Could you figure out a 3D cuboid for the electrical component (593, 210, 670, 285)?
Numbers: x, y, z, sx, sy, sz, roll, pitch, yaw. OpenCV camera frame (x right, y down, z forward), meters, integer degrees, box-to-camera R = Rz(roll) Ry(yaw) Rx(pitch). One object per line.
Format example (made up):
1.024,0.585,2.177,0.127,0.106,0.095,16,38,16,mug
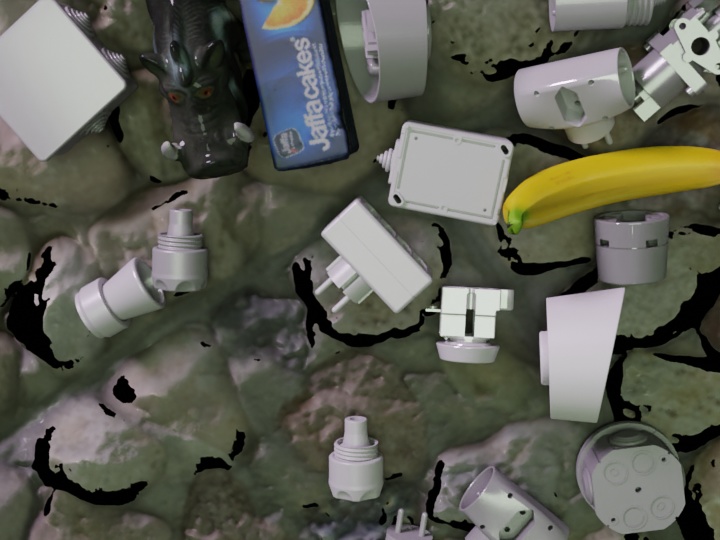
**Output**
0.202,-0.017,0.802,0.055,0.055,0.047,-3,102,4,electrical component

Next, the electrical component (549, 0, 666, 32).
0.180,-0.196,0.779,0.081,0.043,0.043,-2,99,4,electrical component

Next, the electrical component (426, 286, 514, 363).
0.083,0.041,0.821,0.066,0.048,0.055,3,92,3,electrical component

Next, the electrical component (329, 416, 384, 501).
-0.003,0.146,0.843,0.043,0.043,0.062,0,98,3,electrical component

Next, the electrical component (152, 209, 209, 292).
-0.138,-0.015,0.825,0.043,0.043,0.062,2,98,3,electrical component

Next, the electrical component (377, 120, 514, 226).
0.060,-0.075,0.796,0.096,0.061,0.061,11,101,2,electrical component

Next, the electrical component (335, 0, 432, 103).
0.017,-0.169,0.767,0.064,0.099,0.099,-3,99,-3,electrical component

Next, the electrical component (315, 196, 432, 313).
0.000,0.000,0.818,0.076,0.047,0.083,-43,94,8,electrical component

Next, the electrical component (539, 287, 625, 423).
0.166,0.063,0.795,0.064,0.099,0.099,-2,99,10,electrical component

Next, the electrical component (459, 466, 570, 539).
0.110,0.208,0.846,0.077,0.043,0.079,39,99,-3,electrical component

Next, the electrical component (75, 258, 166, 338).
-0.186,0.022,0.832,0.055,0.045,0.045,-29,96,7,electrical component

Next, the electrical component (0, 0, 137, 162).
-0.229,-0.142,0.807,0.100,0.048,0.099,-40,95,8,electrical component

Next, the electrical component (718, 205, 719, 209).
0.326,-0.036,0.764,0.109,0.108,0.056,27,102,-1,electrical component

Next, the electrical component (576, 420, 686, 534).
0.210,0.161,0.830,0.080,0.051,0.080,0,99,3,electrical component

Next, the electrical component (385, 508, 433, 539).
0.036,0.228,0.853,0.077,0.044,0.079,9,100,2,electrical component

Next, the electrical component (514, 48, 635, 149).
0.163,-0.119,0.788,0.077,0.043,0.079,-7,135,29,electrical component
